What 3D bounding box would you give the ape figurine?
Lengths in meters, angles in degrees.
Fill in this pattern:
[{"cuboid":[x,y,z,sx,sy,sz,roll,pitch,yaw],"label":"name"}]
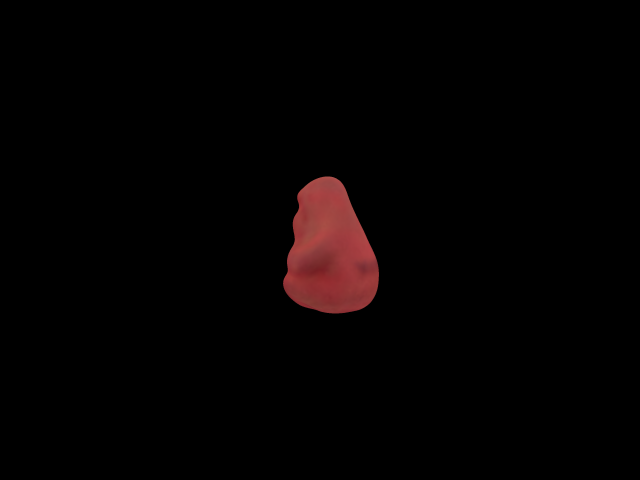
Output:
[{"cuboid":[0.004,0.001,0.400,0.075,0.092,0.078,8,14,35],"label":"ape figurine"}]
